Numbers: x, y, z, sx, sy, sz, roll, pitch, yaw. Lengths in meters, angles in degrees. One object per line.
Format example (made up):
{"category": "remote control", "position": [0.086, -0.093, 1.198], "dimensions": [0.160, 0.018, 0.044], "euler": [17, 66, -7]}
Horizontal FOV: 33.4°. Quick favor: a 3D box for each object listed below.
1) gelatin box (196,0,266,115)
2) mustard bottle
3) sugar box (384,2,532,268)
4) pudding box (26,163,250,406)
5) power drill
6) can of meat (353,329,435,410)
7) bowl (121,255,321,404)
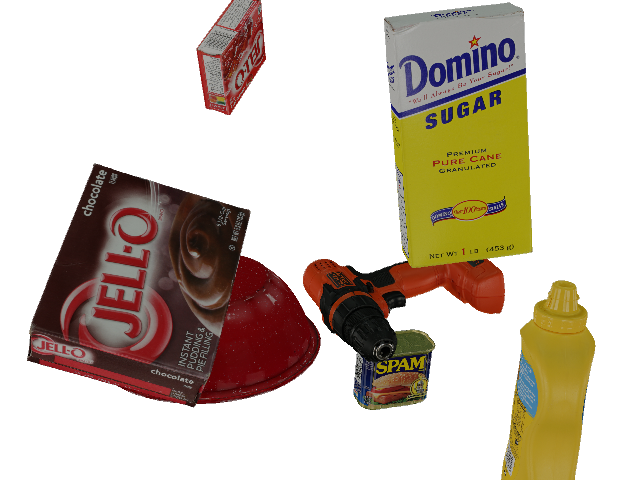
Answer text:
{"category": "gelatin box", "position": [-0.082, -0.175, 1.005], "dimensions": [0.030, 0.089, 0.073], "euler": [16, -38, 15]}
{"category": "mustard bottle", "position": [0.184, 0.123, 0.857], "dimensions": [0.058, 0.192, 0.096], "euler": [3, 20, 2]}
{"category": "sugar box", "position": [0.099, -0.073, 0.757], "dimensions": [0.093, 0.176, 0.048], "euler": [-8, 22, -3]}
{"category": "pudding box", "position": [-0.093, 0.022, 0.558], "dimensions": [0.090, 0.113, 0.039], "euler": [17, -41, -8]}
{"category": "power drill", "position": [0.092, 0.058, 1.107], "dimensions": [0.187, 0.057, 0.185], "euler": [-9, 27, -18]}
{"category": "can of meat", "position": [0.095, 0.170, 1.401], "dimensions": [0.102, 0.084, 0.057], "euler": [-4, 25, -19]}
{"category": "bowl", "position": [-0.080, 0.051, 0.759], "dimensions": [0.162, 0.055, 0.162], "euler": [0, 23, 0]}
